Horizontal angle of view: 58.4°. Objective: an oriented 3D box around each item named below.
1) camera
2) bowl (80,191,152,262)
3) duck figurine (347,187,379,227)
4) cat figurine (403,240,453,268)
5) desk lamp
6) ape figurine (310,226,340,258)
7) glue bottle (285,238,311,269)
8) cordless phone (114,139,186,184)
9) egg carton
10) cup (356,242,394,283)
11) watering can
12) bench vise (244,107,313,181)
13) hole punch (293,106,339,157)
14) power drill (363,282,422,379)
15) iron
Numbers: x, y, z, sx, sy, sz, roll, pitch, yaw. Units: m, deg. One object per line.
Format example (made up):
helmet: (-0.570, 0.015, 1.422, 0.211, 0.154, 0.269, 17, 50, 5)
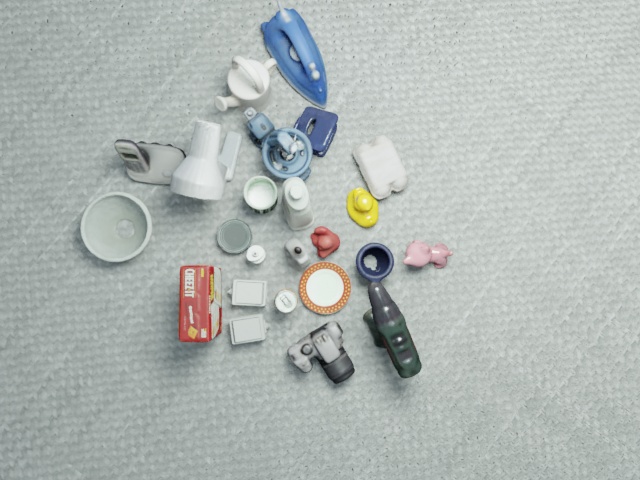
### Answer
camera: (0.012, 0.283, 1.371, 0.143, 0.100, 0.137, -32, 88, -4)
bowl: (-0.480, -0.029, 1.379, 0.167, 0.074, 0.167, 0, 86, -3)
duck figurine: (0.109, -0.083, 1.408, 0.077, 0.086, 0.104, -24, 88, -4)
cat figurine: (0.259, 0.034, 1.392, 0.128, 0.117, 0.067, 0, 86, -3)
desk lamp: (-0.263, -0.184, 1.331, 0.118, 0.213, 0.203, 12, 86, -2)
ape figurine: (0.013, 0.005, 1.394, 0.076, 0.092, 0.078, 10, 86, -2)
glue bottle: (-0.051, 0.029, 1.348, 0.037, 0.173, 0.078, -36, 88, -4)
cordless phone: (-0.394, -0.191, 1.339, 0.147, 0.185, 0.094, 2, 86, -3)
egg carton: (0.153, -0.183, 1.425, 0.107, 0.069, 0.150, -26, 88, -4)
cup: (0.130, 0.067, 1.394, 0.091, 0.095, 0.118, -3, 86, -3)
watering can: (-0.172, -0.370, 1.359, 0.101, 0.194, 0.173, 25, 85, -1)
bench vise: (-0.108, -0.225, 1.339, 0.207, 0.219, 0.121, 29, 85, 0)
hole punch: (-0.015, -0.269, 1.412, 0.101, 0.091, 0.109, 23, 85, -1)
power drill: (0.157, 0.203, 1.330, 0.075, 0.208, 0.230, -26, 88, -4)
iron: (-0.045, -0.453, 1.397, 0.118, 0.141, 0.258, -30, 88, -4)
